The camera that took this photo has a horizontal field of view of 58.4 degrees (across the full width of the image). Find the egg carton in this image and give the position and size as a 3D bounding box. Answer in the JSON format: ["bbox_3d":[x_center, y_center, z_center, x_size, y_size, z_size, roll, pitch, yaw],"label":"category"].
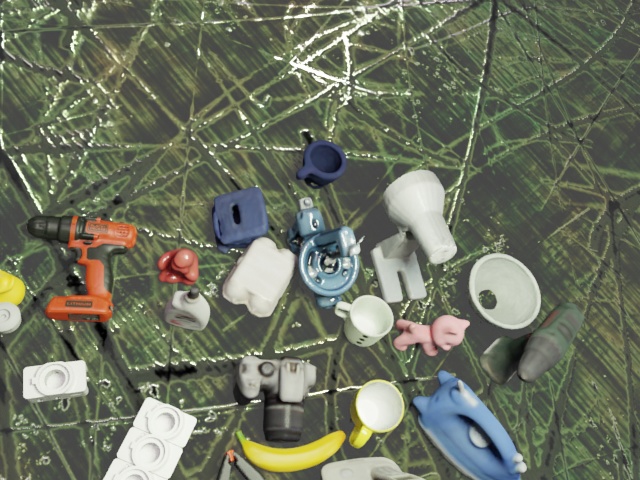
[{"bbox_3d":[-0.112,0.069,1.085,0.107,0.069,0.150,30,61,-3],"label":"egg carton"}]

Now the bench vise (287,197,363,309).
[{"bbox_3d":[0.001,0.009,1.063,0.122,0.219,0.207,-32,80,-27],"label":"bench vise"}]

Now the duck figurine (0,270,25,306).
[{"bbox_3d":[-0.544,0.074,0.932,0.105,0.086,0.077,2,66,-17],"label":"duck figurine"}]

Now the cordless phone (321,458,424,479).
[{"bbox_3d":[0.089,0.403,0.936,0.148,0.185,0.094,-2,67,-19],"label":"cordless phone"}]

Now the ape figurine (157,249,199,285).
[{"bbox_3d":[-0.251,0.043,1.038,0.078,0.092,0.076,44,61,4],"label":"ape figurine"}]

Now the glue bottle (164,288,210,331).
[{"bbox_3d":[-0.221,0.111,0.972,0.078,0.173,0.037,13,64,-12],"label":"glue bottle"}]

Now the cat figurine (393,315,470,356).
[{"bbox_3d":[0.222,0.180,1.118,0.128,0.117,0.067,10,64,-13],"label":"cat figurine"}]

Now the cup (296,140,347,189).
[{"bbox_3d":[-0.009,-0.142,1.198,0.118,0.095,0.091,-34,80,-27],"label":"cup"}]

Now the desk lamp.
[{"bbox_3d":[0.187,-0.004,1.133,0.118,0.213,0.203,-7,69,-20],"label":"desk lamp"}]

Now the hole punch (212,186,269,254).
[{"bbox_3d":[-0.156,-0.040,1.107,0.101,0.091,0.108,-6,69,-20],"label":"hole punch"}]

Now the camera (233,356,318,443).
[{"bbox_3d":[-0.076,0.275,0.988,0.143,0.100,0.137,7,65,-15],"label":"camera"}]

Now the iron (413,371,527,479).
[{"bbox_3d":[0.298,0.360,1.049,0.119,0.141,0.258,-38,82,-28],"label":"iron"}]

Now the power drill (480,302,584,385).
[{"bbox_3d":[0.405,0.215,1.110,0.230,0.208,0.075,-36,81,-28],"label":"power drill"}]

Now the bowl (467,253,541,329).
[{"bbox_3d":[0.378,0.117,1.220,0.168,0.074,0.167,7,65,-15],"label":"bowl"}]
